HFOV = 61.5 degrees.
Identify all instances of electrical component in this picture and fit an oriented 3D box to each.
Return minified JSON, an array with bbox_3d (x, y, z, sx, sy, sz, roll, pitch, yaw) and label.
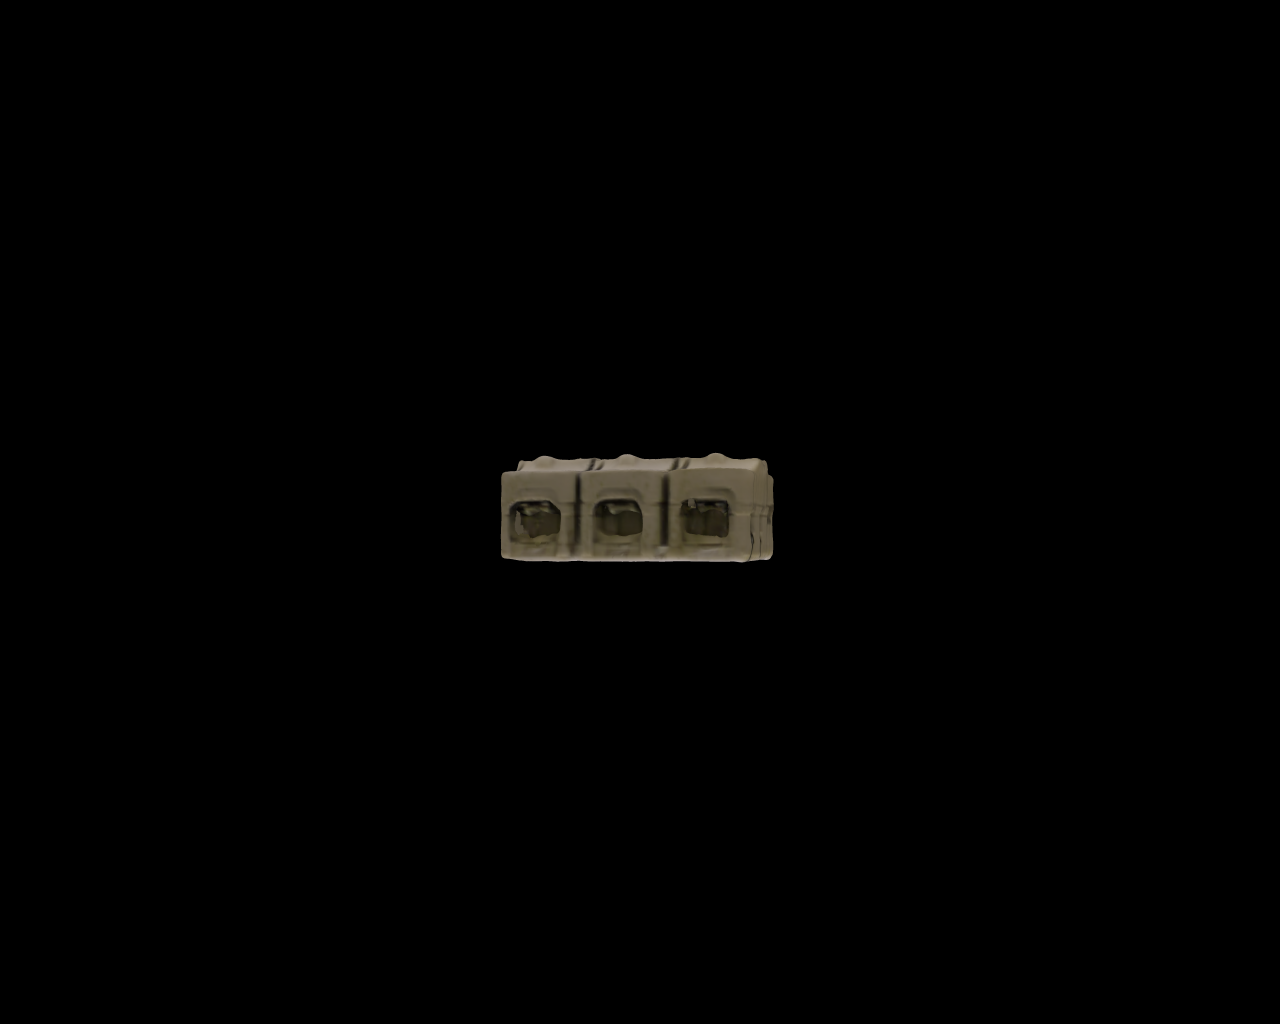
[{"bbox_3d":[0.001,-0.003,0.650,0.150,0.061,0.089,0,0,17],"label":"electrical component"}]
